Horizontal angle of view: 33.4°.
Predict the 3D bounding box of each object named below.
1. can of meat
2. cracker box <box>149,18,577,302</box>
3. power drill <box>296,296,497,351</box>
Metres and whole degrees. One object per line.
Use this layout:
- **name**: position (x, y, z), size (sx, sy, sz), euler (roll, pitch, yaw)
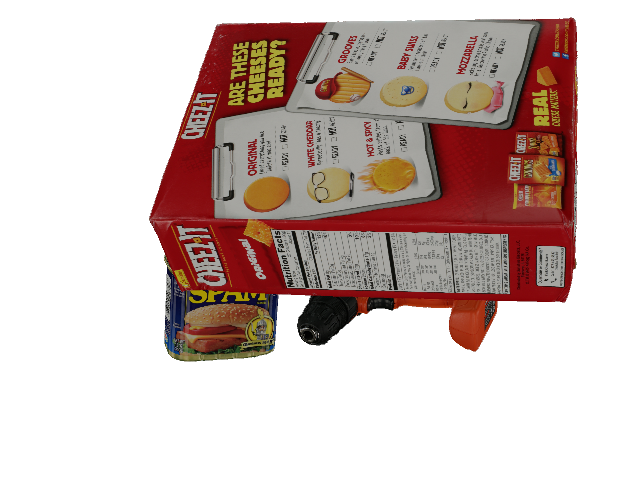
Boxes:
- **can of meat**: position (-0.086, 0.056, 0.936), size (0.102, 0.084, 0.057), euler (-1, 19, -18)
- **cracker box**: position (0.033, -0.047, 0.593), size (0.214, 0.164, 0.072), euler (1, -42, 13)
- **power drill**: position (0.085, 0.067, 1.138), size (0.188, 0.057, 0.184), euler (9, 30, 22)
